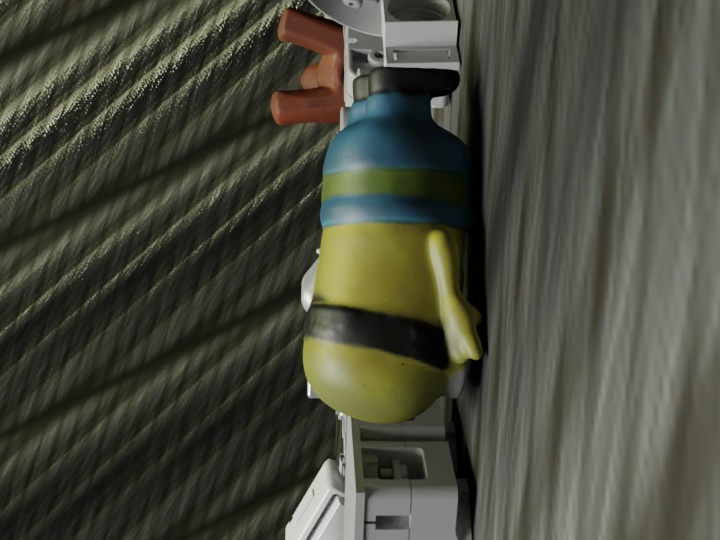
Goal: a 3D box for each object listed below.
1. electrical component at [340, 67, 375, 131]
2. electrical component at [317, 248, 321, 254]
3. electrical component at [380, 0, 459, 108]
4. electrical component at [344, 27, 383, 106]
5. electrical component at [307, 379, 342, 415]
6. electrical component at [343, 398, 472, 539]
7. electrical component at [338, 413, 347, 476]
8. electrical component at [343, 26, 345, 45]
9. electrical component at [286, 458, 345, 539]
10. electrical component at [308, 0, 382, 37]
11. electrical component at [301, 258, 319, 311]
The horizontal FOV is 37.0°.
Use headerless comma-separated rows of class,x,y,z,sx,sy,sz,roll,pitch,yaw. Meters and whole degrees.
electrical component,0.015,-0.103,0.817,0.108,0.060,0.108,-179,90,-87
electrical component,0.003,-0.010,0.885,0.065,0.077,0.047,-94,6,-58
electrical component,0.034,-0.133,0.646,0.081,0.042,0.063,-92,2,-47
electrical component,0.014,-0.171,0.917,0.059,0.054,0.095,94,175,-51
electrical component,-0.001,0.098,0.866,0.047,0.083,0.075,-112,23,-82
electrical component,0.023,0.173,0.616,0.105,0.060,0.186,-96,8,-65
electrical component,0.018,0.108,0.699,0.042,0.064,0.081,93,176,-51
electrical component,0.011,-0.236,0.970,0.078,0.058,0.057,95,172,-55
electrical component,0.005,0.180,0.714,0.061,0.096,0.061,-60,8,7
electrical component,0.002,-0.219,0.793,0.099,0.099,0.064,101,176,-73
electrical component,0.000,0.000,0.816,0.095,0.054,0.059,-51,10,8
